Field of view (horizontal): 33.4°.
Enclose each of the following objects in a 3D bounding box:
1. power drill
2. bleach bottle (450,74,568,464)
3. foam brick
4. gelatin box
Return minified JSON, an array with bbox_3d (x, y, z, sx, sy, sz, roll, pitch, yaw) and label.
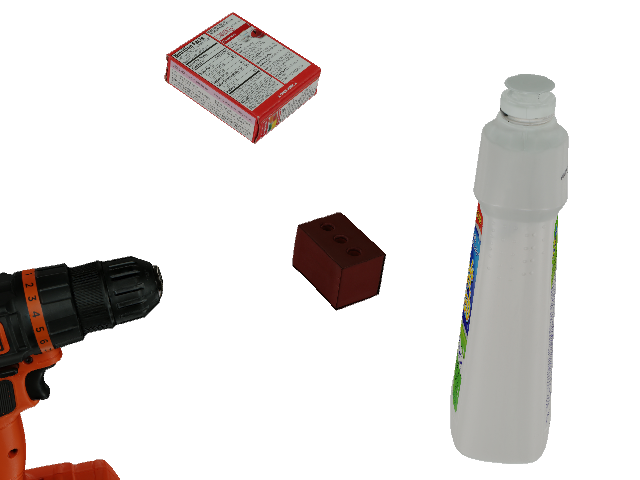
[{"bbox_3d":[-0.180,0.105,0.689,0.184,0.188,0.057,-12,26,-9],"label":"power drill"},{"bbox_3d":[0.121,0.015,0.670,0.068,0.251,0.102,4,31,8],"label":"bleach bottle"},{"bbox_3d":[0.017,0.018,1.010,0.052,0.051,0.078,-19,43,-30],"label":"foam brick"},{"bbox_3d":[-0.057,-0.120,0.775,0.089,0.030,0.073,35,54,17],"label":"gelatin box"}]
